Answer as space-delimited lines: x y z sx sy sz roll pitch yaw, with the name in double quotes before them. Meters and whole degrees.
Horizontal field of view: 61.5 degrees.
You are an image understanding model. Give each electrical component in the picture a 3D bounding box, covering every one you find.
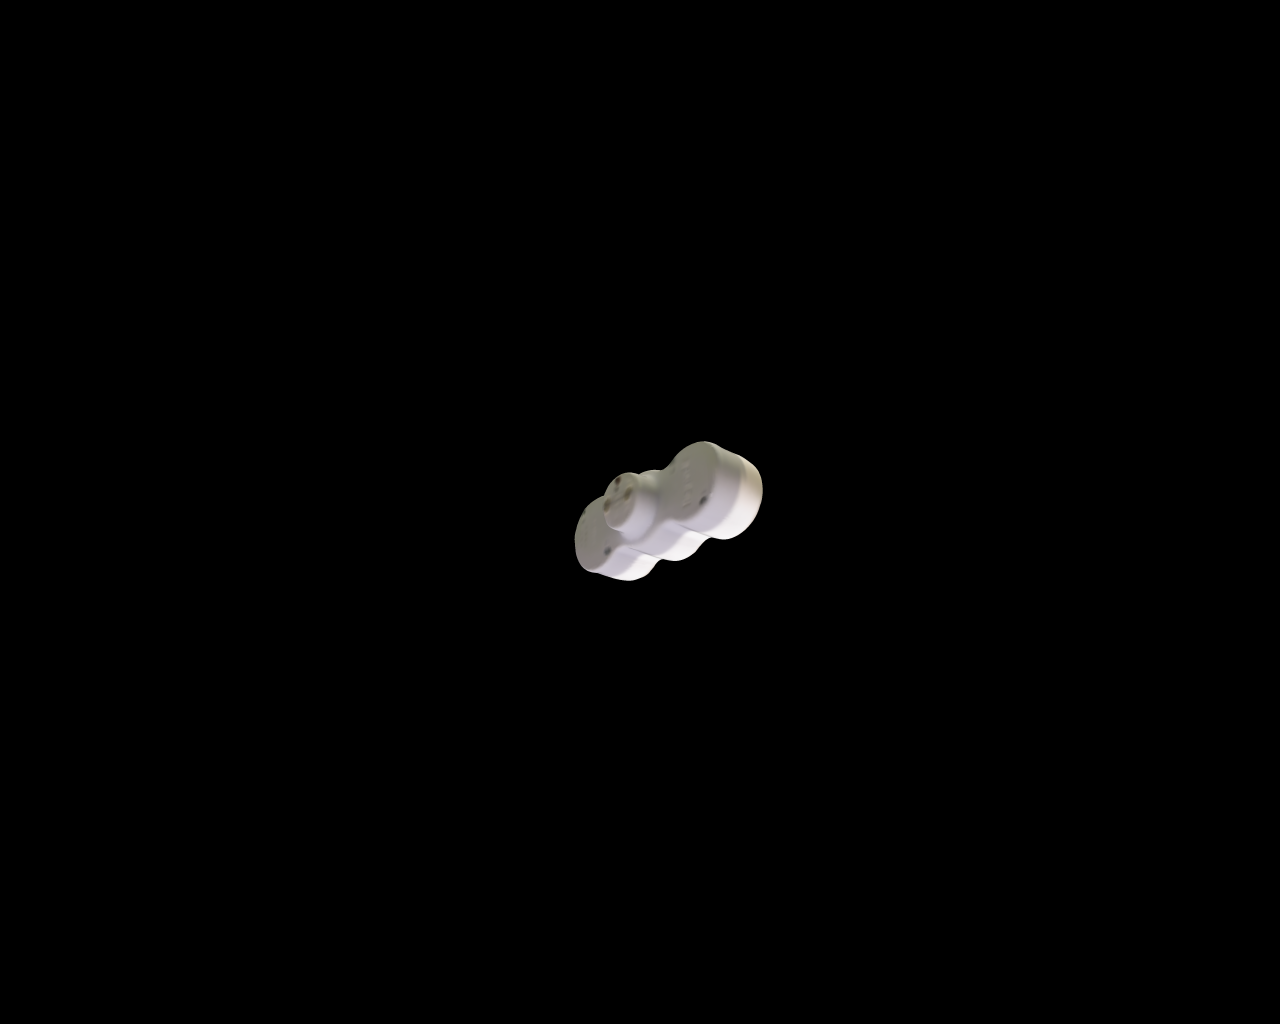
"electrical component" 0.001 -0.003 0.650 0.074 0.052 0.138 21 -33 -36
